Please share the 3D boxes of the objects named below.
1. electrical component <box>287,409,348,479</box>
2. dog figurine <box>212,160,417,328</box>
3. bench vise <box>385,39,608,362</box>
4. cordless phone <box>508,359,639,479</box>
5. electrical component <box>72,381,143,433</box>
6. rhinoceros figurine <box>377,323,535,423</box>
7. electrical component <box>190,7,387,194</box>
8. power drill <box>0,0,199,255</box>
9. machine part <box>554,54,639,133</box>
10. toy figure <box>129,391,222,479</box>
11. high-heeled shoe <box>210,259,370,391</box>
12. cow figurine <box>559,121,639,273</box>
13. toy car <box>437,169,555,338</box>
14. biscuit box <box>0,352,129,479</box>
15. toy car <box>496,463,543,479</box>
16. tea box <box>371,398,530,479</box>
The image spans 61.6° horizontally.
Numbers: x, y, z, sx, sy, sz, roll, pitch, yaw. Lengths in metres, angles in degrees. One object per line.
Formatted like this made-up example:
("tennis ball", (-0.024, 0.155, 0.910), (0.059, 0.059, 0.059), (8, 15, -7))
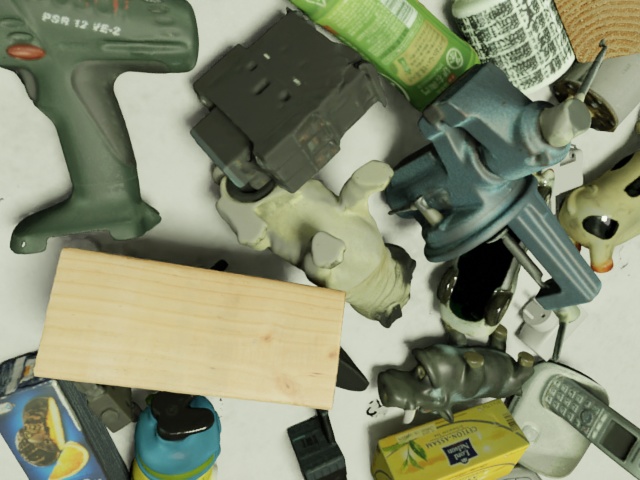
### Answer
("electrical component", (-0.002, 0.234, 0.595), (0.048, 0.075, 0.119), (-21, 120, -12))
("dog figurine", (-0.002, 0.002, 0.505), (0.121, 0.173, 0.190), (-48, 151, -13))
("bench vise", (0.167, -0.025, 0.461), (0.240, 0.224, 0.129), (50, 53, -8))
("cordless phone", (0.322, 0.250, 0.659), (0.088, 0.184, 0.146), (14, 105, -29))
("electrical component", (-0.193, 0.144, 0.495), (0.021, 0.063, 0.093), (-30, 119, -7))
("rhinoceros figurine", (0.157, 0.157, 0.629), (0.190, 0.073, 0.112), (-1, 123, -24))
("electrical component", (-0.033, -0.104, 0.422), (0.134, 0.115, 0.058), (-44, 147, -2))
("power drill", (-0.204, -0.098, 0.394), (0.232, 0.086, 0.207), (-7, 105, -20))
("machine part", (0.325, -0.196, 0.544), (0.079, 0.079, 0.243), (40, 92, -28))
("toy figure", (-0.139, 0.200, 0.511), (0.089, 0.082, 0.180), (6, 134, -5))
("high-heeled shoe", (-0.071, 0.123, 0.524), (0.248, 0.086, 0.145), (41, 94, -22))
("cow figurine", (0.360, -0.064, 0.609), (0.195, 0.086, 0.127), (-30, 123, -6))
("toy car", (0.184, 0.007, 0.571), (0.056, 0.074, 0.201), (-8, 118, -56))
("biscuit box", (-0.233, 0.200, 0.503), (0.059, 0.063, 0.202), (-19, 115, -12))
("toy car", (0.249, 0.347, 0.726), (0.162, 0.109, 0.103), (5, 86, -10))
("tea box", (0.153, 0.264, 0.651), (0.170, 0.068, 0.098), (-15, 138, -14))
